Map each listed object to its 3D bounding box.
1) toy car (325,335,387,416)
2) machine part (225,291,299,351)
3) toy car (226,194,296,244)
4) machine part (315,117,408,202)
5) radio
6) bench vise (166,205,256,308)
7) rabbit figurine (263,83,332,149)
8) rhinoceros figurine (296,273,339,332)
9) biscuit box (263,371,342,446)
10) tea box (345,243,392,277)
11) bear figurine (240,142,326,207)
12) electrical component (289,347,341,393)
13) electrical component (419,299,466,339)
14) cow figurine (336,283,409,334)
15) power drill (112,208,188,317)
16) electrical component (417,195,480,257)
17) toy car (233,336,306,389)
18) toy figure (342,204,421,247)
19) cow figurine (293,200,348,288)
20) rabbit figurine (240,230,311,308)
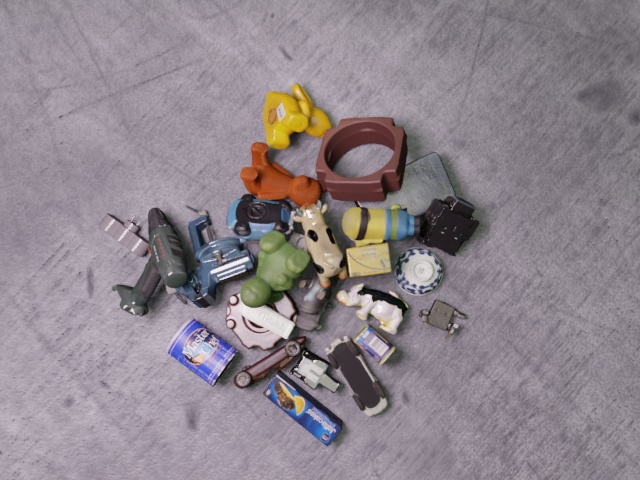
[{"bbox_3d":[0.087,0.326,1.295,0.073,0.056,0.202,-32,82,-2],"label":"toy car"},{"bbox_3d":[-0.143,0.183,1.316,0.179,0.056,0.179,0,85,1],"label":"machine part"},{"bbox_3d":[-0.138,-0.040,1.289,0.162,0.102,0.109,4,58,1],"label":"toy car"},{"bbox_3d":[0.102,-0.191,1.280,0.202,0.087,0.201,2,59,20],"label":"machine part"},{"bbox_3d":[0.208,-0.108,1.321,0.230,0.073,0.131,-27,86,1],"label":"radio"},{"bbox_3d":[-0.279,0.037,1.308,0.224,0.128,0.241,-26,64,9],"label":"bench vise"},{"bbox_3d":[-0.052,-0.297,1.323,0.173,0.122,0.162,3,50,-35],"label":"rabbit figurine"},{"bbox_3d":[-0.005,0.127,1.294,0.073,0.112,0.190,19,73,19],"label":"rhinoceros figurine"},{"bbox_3d":[-0.040,0.402,1.289,0.203,0.063,0.059,37,88,5],"label":"biscuit box"},{"bbox_3d":[0.111,0.050,1.261,0.098,0.169,0.068,-7,87,0],"label":"tea box"},{"bbox_3d":[-0.082,-0.141,1.307,0.196,0.131,0.120,15,62,9],"label":"bear figurine"},{"bbox_3d":[-0.007,0.321,1.302,0.119,0.048,0.075,28,87,4],"label":"electrical component"},{"bbox_3d":[0.294,0.190,1.304,0.102,0.045,0.078,31,88,4],"label":"electrical component"},{"bbox_3d":[0.127,0.150,1.302,0.167,0.068,0.098,32,81,1],"label":"cow figurine"},{"bbox_3d":[-0.399,0.060,1.265,0.207,0.086,0.232,-48,51,9],"label":"power drill"},{"bbox_3d":[0.306,-0.038,1.276,0.115,0.058,0.134,18,112,-24],"label":"electrical component"},{"bbox_3d":[-0.116,0.293,1.289,0.202,0.089,0.053,-31,83,-2],"label":"toy car"},{"bbox_3d":[0.142,-0.039,1.237,0.180,0.089,0.082,1,50,8],"label":"toy figure"},{"bbox_3d":[-0.003,-0.004,1.232,0.085,0.127,0.195,-19,60,-6],"label":"cow figurine"},{"bbox_3d":[-0.123,0.085,1.222,0.121,0.159,0.170,40,66,7],"label":"rabbit figurine"}]
